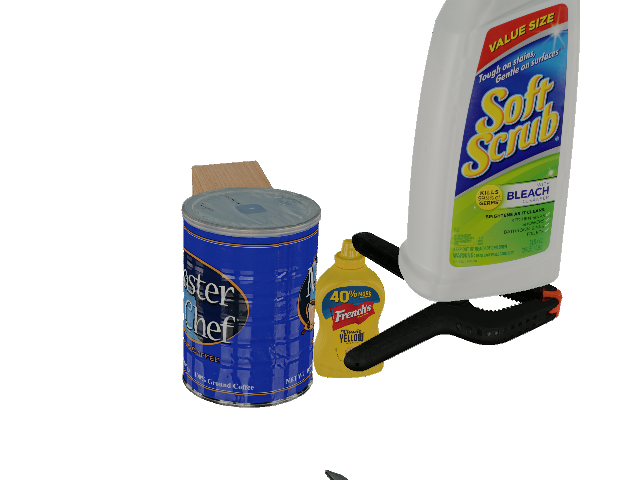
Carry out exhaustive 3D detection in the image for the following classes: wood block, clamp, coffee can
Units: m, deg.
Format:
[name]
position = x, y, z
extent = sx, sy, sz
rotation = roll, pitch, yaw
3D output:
[wood block]
position = -0.098, -0.016, 1.328
extent = 0.090, 0.090, 0.206
rotation = -5, 29, -16
[clamp]
position = 0.121, 0.065, 1.014
extent = 0.210, 0.164, 0.036
rotation = 6, -41, 9
[coffee can]
position = -0.054, 0.040, 0.808
extent = 0.103, 0.140, 0.103
rotation = 2, 19, -1

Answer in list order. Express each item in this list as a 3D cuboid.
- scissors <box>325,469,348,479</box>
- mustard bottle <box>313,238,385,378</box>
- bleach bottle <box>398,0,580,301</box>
[scissors]
position = 0.084, 0.162, 0.516
extent = 0.096, 0.016, 0.202
rotation = -2, 23, -24
[mustard bottle]
position = 0.039, 0.090, 1.443
extent = 0.096, 0.192, 0.058
rotation = -2, 20, -6
[bleach bottle]
position = 0.098, -0.090, 0.621
extent = 0.102, 0.251, 0.068
rotation = -7, 28, -11
